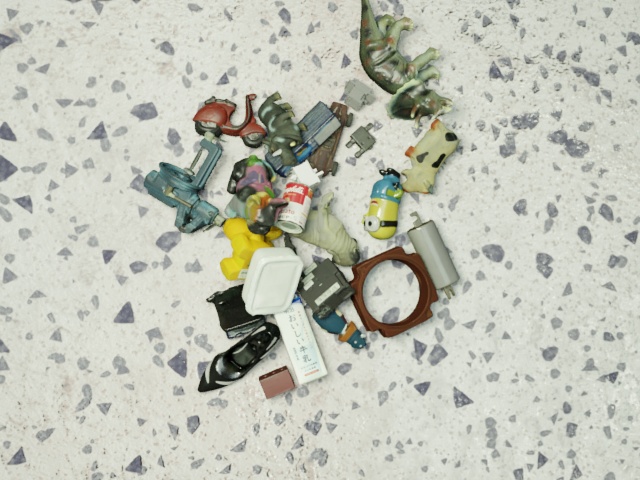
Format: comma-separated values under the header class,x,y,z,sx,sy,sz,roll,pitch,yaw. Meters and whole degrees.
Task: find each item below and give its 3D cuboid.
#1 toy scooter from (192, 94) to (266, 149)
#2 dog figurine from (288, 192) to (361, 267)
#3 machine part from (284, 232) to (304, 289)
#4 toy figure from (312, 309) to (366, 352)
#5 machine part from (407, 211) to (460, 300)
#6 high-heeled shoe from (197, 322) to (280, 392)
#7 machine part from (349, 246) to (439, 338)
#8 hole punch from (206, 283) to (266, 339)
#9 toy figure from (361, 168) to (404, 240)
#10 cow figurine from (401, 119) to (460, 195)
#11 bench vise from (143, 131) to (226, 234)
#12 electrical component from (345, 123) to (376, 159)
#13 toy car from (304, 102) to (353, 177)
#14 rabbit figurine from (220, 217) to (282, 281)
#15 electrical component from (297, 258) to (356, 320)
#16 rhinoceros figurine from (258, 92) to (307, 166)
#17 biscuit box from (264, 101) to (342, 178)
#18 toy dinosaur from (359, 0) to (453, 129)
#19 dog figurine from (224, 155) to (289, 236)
class,x,y,z,sx,sy,sz,roll,pitch,yaw
toy scooter,-0.220,-0.312,1.346,0.184,0.075,0.135,12,85,-9
dog figurine,-0.002,-0.003,1.352,0.172,0.121,0.190,-13,109,26
machine part,-0.069,0.057,1.325,0.039,0.084,0.139,-8,65,-9
toy figure,0.053,0.219,1.358,0.154,0.064,0.058,37,46,-8
machine part,0.292,0.038,1.387,0.079,0.079,0.243,-25,89,-8
high-heeled shoe,-0.195,0.288,1.280,0.249,0.145,0.086,-43,92,-9
machine part,0.182,0.131,1.364,0.201,0.087,0.201,-24,90,-9
hole punch,-0.196,0.176,1.326,0.142,0.092,0.116,-18,60,-4
toy figure,0.168,-0.090,1.376,0.089,0.082,0.180,17,84,-3
cow figurine,0.282,-0.202,1.391,0.127,0.085,0.195,42,96,8
bench vise,-0.300,-0.141,1.295,0.224,0.129,0.240,34,100,12
electrical component,0.114,-0.262,1.408,0.094,0.021,0.063,-44,93,-8
toy car,0.024,-0.260,1.384,0.089,0.053,0.202,19,86,-2
rabbit figurine,-0.171,0.002,1.305,0.162,0.173,0.121,-6,130,-31
electrical component,0.008,0.112,1.324,0.115,0.134,0.058,-38,137,3
rhinoceros figurine,-0.096,-0.263,1.289,0.112,0.073,0.190,-31,64,12
biscuit box,-0.044,-0.247,1.338,0.202,0.059,0.063,-42,65,7
toy dinosaur,0.181,-0.458,1.386,0.192,0.131,0.405,-43,86,-8
dog figurine,-0.139,-0.106,1.220,0.108,0.219,0.191,9,87,-22
